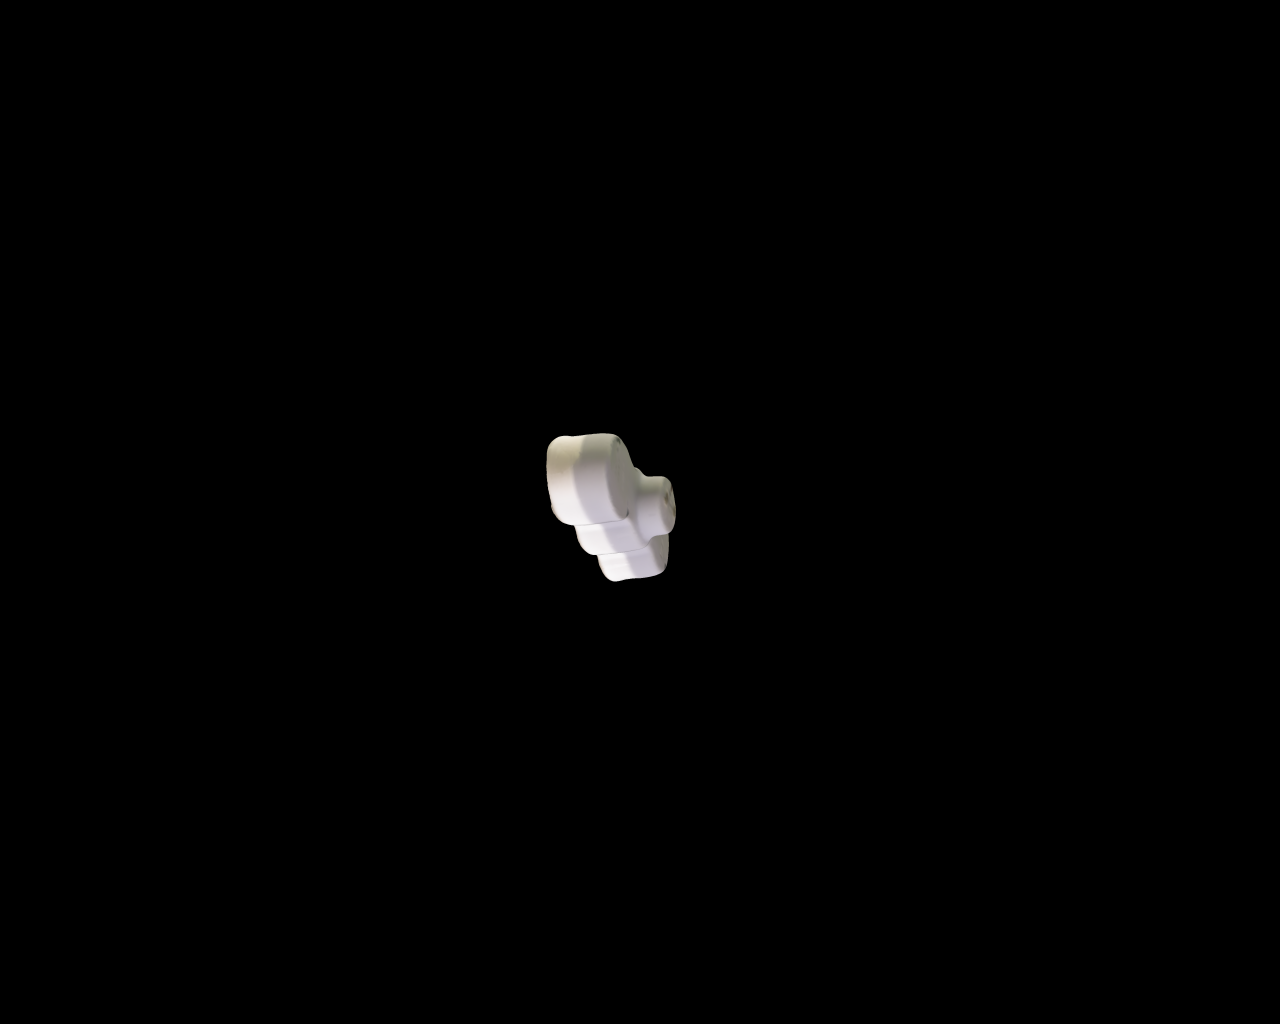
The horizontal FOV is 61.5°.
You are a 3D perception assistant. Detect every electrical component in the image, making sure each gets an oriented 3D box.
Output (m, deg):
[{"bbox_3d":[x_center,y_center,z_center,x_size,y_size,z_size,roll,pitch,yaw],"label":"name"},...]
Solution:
[{"bbox_3d":[0.001,-0.003,0.650,0.074,0.052,0.138,-7,-27,14],"label":"electrical component"}]
